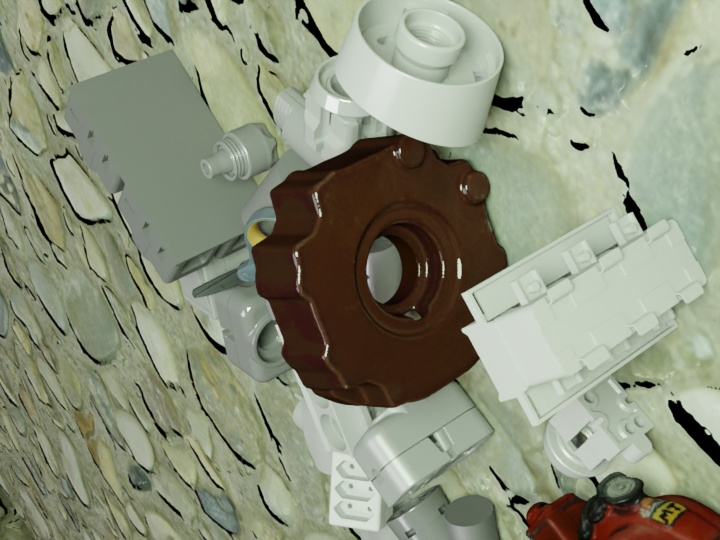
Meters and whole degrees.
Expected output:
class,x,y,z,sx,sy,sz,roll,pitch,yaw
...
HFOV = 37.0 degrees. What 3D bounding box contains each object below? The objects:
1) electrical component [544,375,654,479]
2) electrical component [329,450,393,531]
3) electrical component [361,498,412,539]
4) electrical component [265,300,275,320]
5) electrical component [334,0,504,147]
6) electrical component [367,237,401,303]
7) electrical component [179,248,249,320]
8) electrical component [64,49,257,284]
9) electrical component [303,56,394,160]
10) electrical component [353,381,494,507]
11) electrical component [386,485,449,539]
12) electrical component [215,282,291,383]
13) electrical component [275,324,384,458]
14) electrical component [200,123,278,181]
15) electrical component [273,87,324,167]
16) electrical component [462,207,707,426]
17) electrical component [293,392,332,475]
class,x,y,z,sx,sy,sz,roll,pitch,yaw
electrical component,0.149,0.103,0.691,0.066,0.048,0.055,51,141,18
electrical component,0.009,0.189,0.958,0.047,0.077,0.065,4,93,20
electrical component,0.028,0.248,0.999,0.079,0.044,0.077,16,127,52
electrical component,-0.056,0.041,0.960,0.045,0.045,0.055,-3,111,58
electrical component,0.035,-0.118,0.638,0.099,0.099,0.064,48,141,24
electrical component,0.000,0.000,0.839,0.079,0.043,0.077,32,139,42
electrical component,-0.144,0.002,1.048,0.062,0.061,0.096,30,137,44
electrical component,-0.175,-0.092,0.973,0.186,0.105,0.060,58,150,8
electrical component,-0.007,-0.111,0.745,0.078,0.058,0.057,45,149,29
electrical component,0.046,0.128,0.821,0.059,0.095,0.053,53,149,16
electrical component,0.058,0.219,0.920,0.047,0.055,0.055,55,150,5
electrical component,-0.095,0.055,1.022,0.059,0.054,0.095,29,137,45
electrical component,-0.015,0.089,0.916,0.079,0.063,0.121,-1,113,58
electrical component,-0.104,-0.096,0.903,0.043,0.062,0.043,38,142,36
electrical component,-0.036,-0.105,0.808,0.081,0.043,0.043,43,145,30
electrical component,0.125,0.019,0.581,0.078,0.121,0.063,62,148,1
electrical component,-0.036,0.141,1.010,0.079,0.044,0.077,30,137,43
